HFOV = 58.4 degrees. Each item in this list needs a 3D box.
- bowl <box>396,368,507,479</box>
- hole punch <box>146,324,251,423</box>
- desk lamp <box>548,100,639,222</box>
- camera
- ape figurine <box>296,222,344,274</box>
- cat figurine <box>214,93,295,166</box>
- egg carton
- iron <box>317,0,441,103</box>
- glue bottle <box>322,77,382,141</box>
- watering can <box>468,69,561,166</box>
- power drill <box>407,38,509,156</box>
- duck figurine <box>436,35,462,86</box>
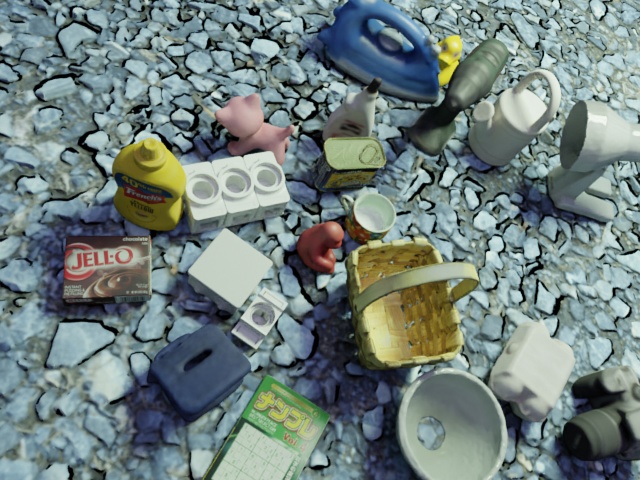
[{"bbox_3d":[0.174,0.271,0.814,0.168,0.074,0.167,7,65,-15],"label":"bowl"},{"bbox_3d":[-0.158,0.168,0.741,0.109,0.091,0.101,-35,81,-28],"label":"hole punch"},{"bbox_3d":[0.502,-0.144,1.027,0.203,0.213,0.118,15,63,-11],"label":"desk lamp"},{"bbox_3d":[0.448,0.277,0.886,0.137,0.100,0.143,-8,70,-21],"label":"camera"},{"bbox_3d":[0.008,0.003,0.868,0.076,0.092,0.078,33,61,-1],"label":"ape figurine"},{"bbox_3d":[-0.101,-0.180,0.899,0.128,0.117,0.067,16,63,-11],"label":"cat figurine"},{"bbox_3d":[0.330,0.203,0.898,0.107,0.069,0.150,39,61,2],"label":"egg carton"},{"bbox_3d":[0.133,-0.359,1.043,0.258,0.141,0.119,28,61,-4],"label":"iron"},{"bbox_3d":[0.062,-0.209,0.934,0.078,0.173,0.037,13,63,-12],"label":"glue bottle"},{"bbox_3d":[0.350,-0.220,1.022,0.173,0.194,0.101,-29,78,-27],"label":"watering can"},{"bbox_3d":[0.235,-0.240,0.985,0.075,0.208,0.230,37,61,1],"label":"power drill"},{"bbox_3d":[0.246,-0.362,1.112,0.077,0.086,0.105,29,61,-4],"label":"duck figurine"}]
